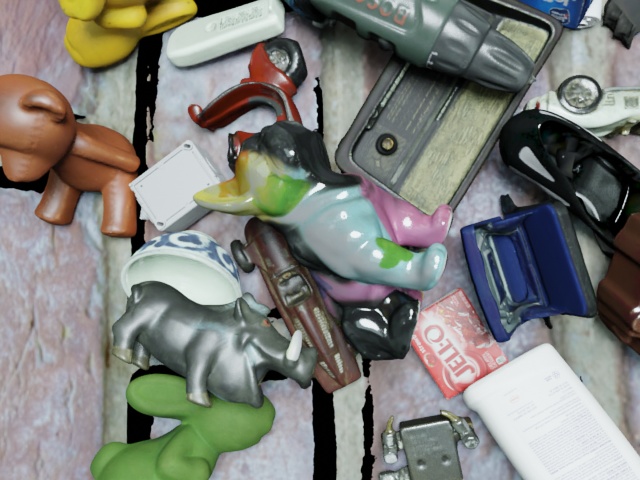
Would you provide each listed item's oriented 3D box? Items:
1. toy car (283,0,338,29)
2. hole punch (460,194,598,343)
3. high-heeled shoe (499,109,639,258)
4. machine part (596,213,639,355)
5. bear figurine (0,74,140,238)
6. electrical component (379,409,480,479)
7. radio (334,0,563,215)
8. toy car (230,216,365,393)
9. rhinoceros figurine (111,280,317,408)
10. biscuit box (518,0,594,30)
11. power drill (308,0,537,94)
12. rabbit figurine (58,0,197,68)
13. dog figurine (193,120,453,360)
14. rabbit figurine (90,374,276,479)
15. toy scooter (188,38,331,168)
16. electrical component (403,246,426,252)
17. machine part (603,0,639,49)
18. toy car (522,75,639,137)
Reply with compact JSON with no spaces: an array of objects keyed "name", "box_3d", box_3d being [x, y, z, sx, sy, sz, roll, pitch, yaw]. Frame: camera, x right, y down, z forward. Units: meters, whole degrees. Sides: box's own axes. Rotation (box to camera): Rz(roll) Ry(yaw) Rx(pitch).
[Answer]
[{"name":"toy car","box_3d":[-0.018,-0.301,0.552,0.109,0.103,0.161,-40,108,5]},{"name":"hole punch","box_3d":[0.177,0.029,0.500,0.092,0.116,0.142,-20,86,0]},{"name":"high-heeled shoe","box_3d":[0.273,-0.039,0.477,0.249,0.145,0.086,29,91,10]},{"name":"machine part","box_3d":[0.338,0.033,0.467,0.179,0.056,0.179,-3,116,-6]},{"name":"bear figurine","box_3d":[-0.258,-0.077,0.525,0.120,0.196,0.132,11,89,5]},{"name":"electrical component","box_3d":[0.106,0.206,0.534,0.102,0.045,0.078,-7,84,7]},{"name":"radio","box_3d":[0.120,-0.134,0.539,0.131,0.073,0.229,31,89,8]},{"name":"toy car","box_3d":[-0.020,0.061,0.558,0.089,0.053,0.202,-26,83,2]},{"name":"rhinoceros figurine","box_3d":[-0.098,0.099,0.506,0.190,0.073,0.112,20,68,6]},{"name":"biscuit box","box_3d":[0.170,-0.273,0.524,0.203,0.059,0.063,27,82,22]},{"name":"power drill","box_3d":[0.108,-0.257,0.468,0.232,0.086,0.207,20,106,7]},{"name":"rabbit figurine","box_3d":[-0.220,-0.258,0.564,0.122,0.173,0.162,49,49,6]},{"name":"dog figurine","box_3d":[-0.001,-0.001,0.484,0.219,0.108,0.191,21,128,9]},{"name":"rabbit figurine","box_3d":[-0.130,0.207,0.550,0.170,0.121,0.159,-41,75,-15]},{"name":"toy scooter","box_3d":[-0.066,-0.113,0.563,0.135,0.075,0.184,-15,81,6]},{"name":"electrical component","box_3d":[0.073,0.029,0.561,0.094,0.021,0.063,-9,86,6]},{"name":"machine part","box_3d":[0.340,-0.261,0.538,0.084,0.039,0.139,40,90,0]},{"name":"toy car","box_3d":[0.299,-0.122,0.514,0.202,0.073,0.056,-1,86,7]}]
